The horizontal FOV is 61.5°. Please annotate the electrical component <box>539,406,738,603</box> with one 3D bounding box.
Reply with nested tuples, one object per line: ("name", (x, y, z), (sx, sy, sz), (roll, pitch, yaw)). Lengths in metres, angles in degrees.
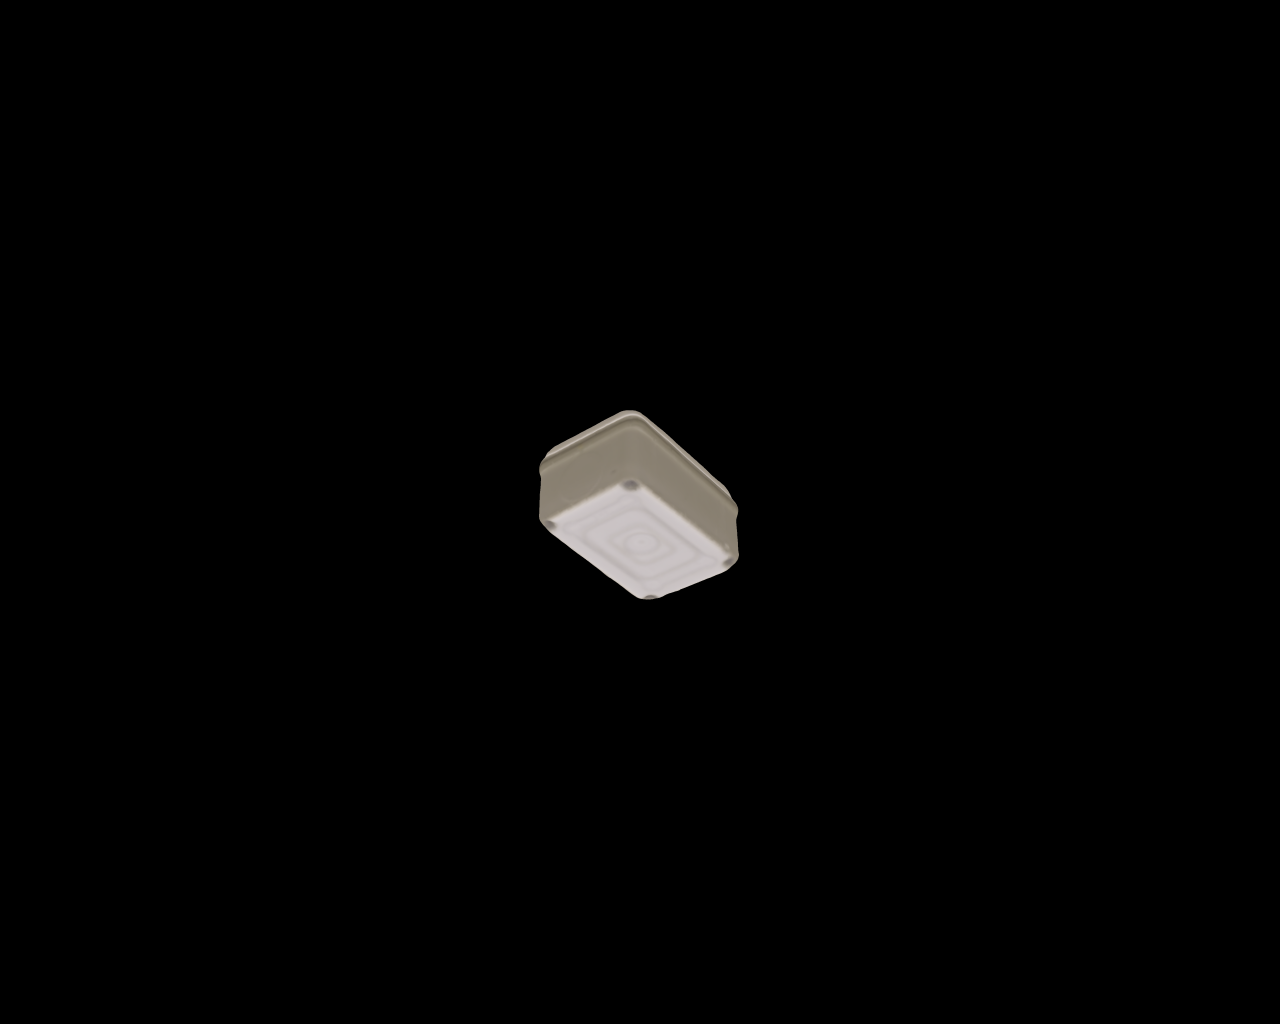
("electrical component", (0.001, -0.003, 0.650), (0.078, 0.057, 0.113), (-25, -44, 28))
